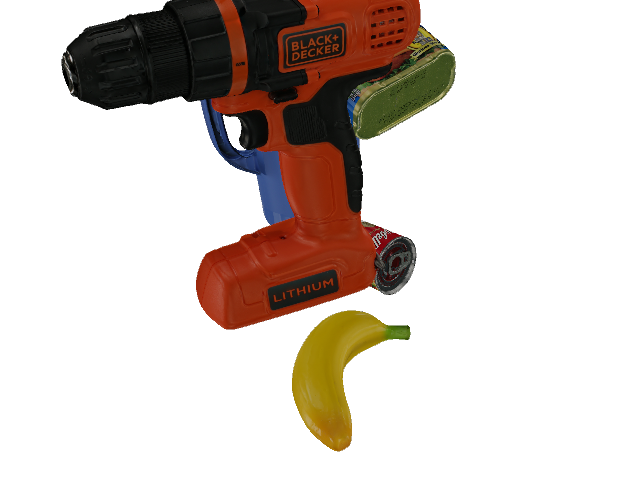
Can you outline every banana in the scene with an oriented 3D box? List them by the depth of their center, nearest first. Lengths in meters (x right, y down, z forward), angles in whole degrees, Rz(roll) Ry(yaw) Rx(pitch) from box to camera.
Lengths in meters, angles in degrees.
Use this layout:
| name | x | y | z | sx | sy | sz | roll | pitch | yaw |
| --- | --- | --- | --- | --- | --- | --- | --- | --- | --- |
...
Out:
| name | x | y | z | sx | sy | sz | roll | pitch | yaw |
| --- | --- | --- | --- | --- | --- | --- | --- | --- | --- |
| banana | 0.014 | 0.094 | 0.805 | 0.070 | 0.037 | 0.197 | 7 | 23 | 16 |

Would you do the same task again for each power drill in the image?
| name | x | y | z | sx | sy | sz | roll | pitch | yaw |
| --- | --- | --- | --- | --- | --- | --- | --- | --- | --- |
| power drill | -0.035 | -0.044 | 0.565 | 0.184 | 0.188 | 0.057 | -15 | 39 | -18 |

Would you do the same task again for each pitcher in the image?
| name | x | y | z | sx | sy | sz | roll | pitch | yaw |
| --- | --- | --- | --- | --- | --- | --- | --- | --- | --- |
| pitcher | -0.029 | -0.125 | 1.124 | 0.149 | 0.243 | 0.144 | 8 | 37 | 18 |

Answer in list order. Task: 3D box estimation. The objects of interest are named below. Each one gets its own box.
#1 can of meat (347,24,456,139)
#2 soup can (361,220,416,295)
| name | x | y | z | sx | sy | sz | roll | pitch | yaw |
| --- | --- | --- | --- | --- | --- | --- | --- | --- | --- |
| can of meat | 0.042 | -0.134 | 0.824 | 0.102 | 0.084 | 0.057 | -31 | -31 | -18 |
| soup can | 0.048 | 0.013 | 1.208 | 0.102 | 0.068 | 0.068 | 23 | 15 | 40 |
